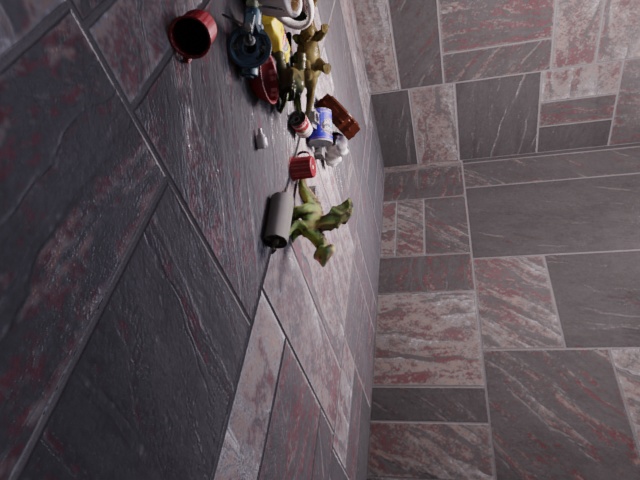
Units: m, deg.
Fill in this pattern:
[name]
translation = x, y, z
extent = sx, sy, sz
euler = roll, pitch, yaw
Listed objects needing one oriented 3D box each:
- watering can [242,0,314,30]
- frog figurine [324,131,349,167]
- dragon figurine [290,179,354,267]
[watering can]
translation = -0.138, -0.748, 1.485
extent = 0.106, 0.225, 0.341
euler = -68, 156, -20
[frog figurine]
translation = 0.069, -0.405, 2.332
extent = 0.125, 0.138, 0.156
euler = -54, 143, -30
[dragon figurine]
translation = 0.005, -0.091, 1.801
extent = 0.120, 0.242, 0.420
euler = 60, 31, -50
